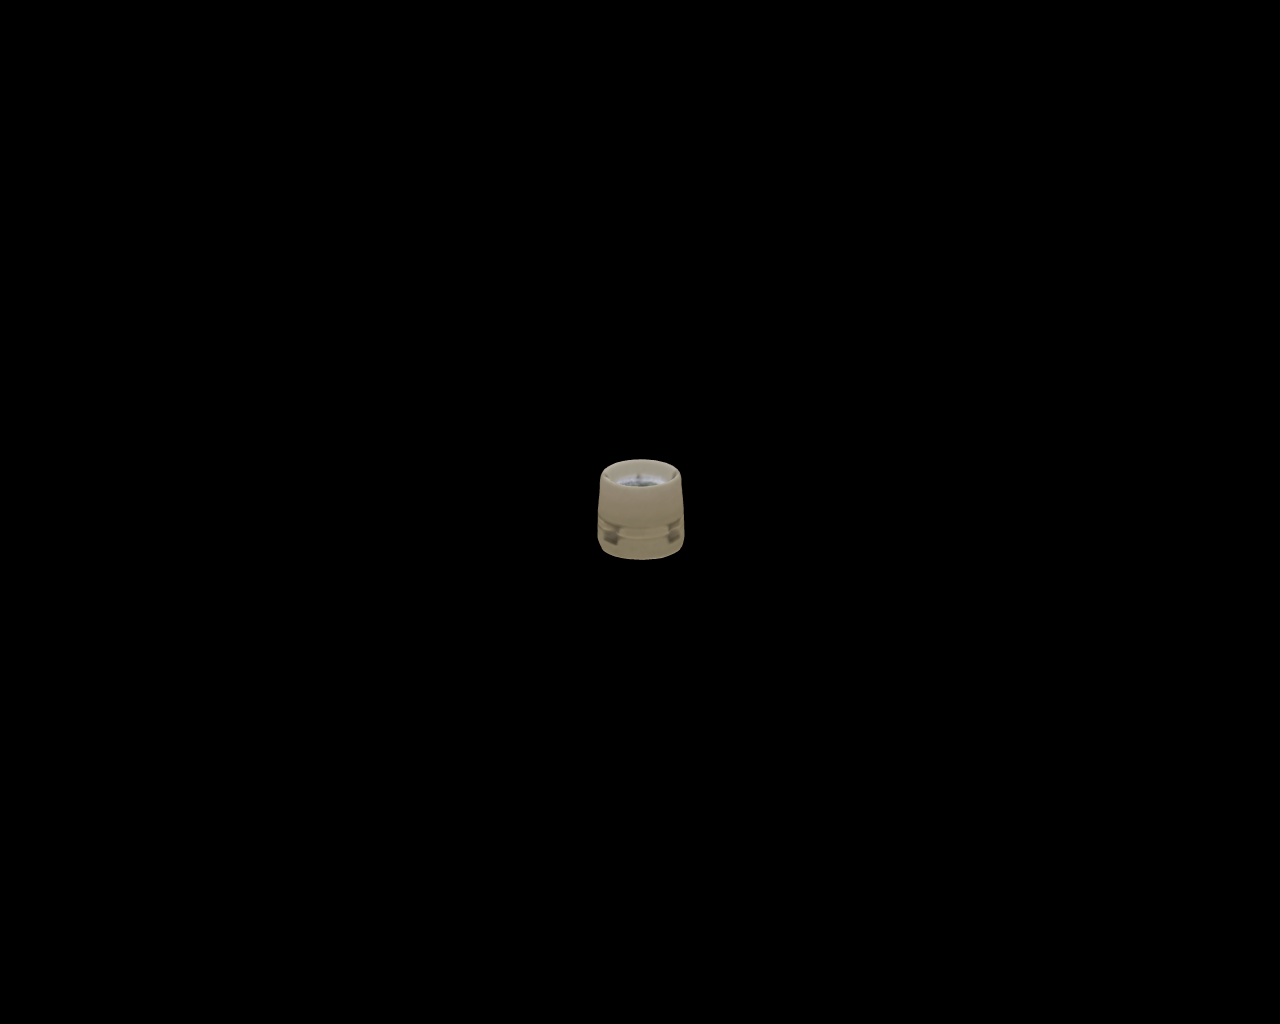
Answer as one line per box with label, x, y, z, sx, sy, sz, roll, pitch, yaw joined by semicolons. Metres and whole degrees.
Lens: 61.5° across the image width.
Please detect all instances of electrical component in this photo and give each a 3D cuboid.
electrical component;0.001;-0.003;0.650;0.055;0.047;0.055;0;23;0
